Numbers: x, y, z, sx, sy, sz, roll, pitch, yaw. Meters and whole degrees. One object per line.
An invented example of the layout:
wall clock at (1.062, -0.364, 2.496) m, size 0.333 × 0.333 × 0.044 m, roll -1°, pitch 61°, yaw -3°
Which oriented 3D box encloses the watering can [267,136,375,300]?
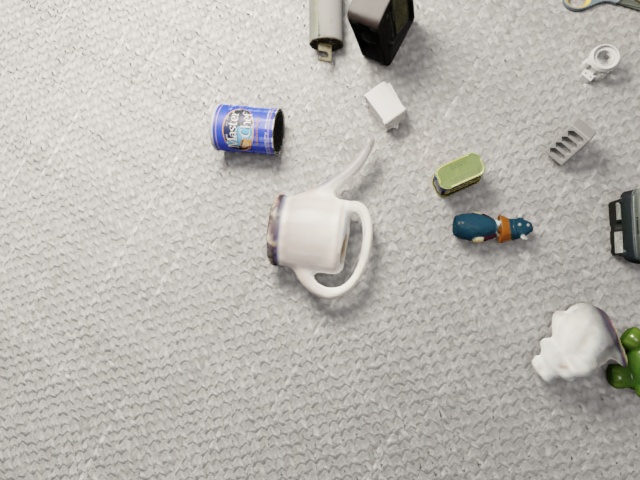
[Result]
watering can at (0.003, -0.054, 1.078) m, size 0.224 × 0.103 × 0.349 m, roll 6°, pitch 85°, yaw 9°

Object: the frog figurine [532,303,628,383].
frog figurine at (0.477, 0.196, 0.978) m, size 0.159 × 0.120 × 0.141 m, roll -20°, pitch 49°, yaw 15°
